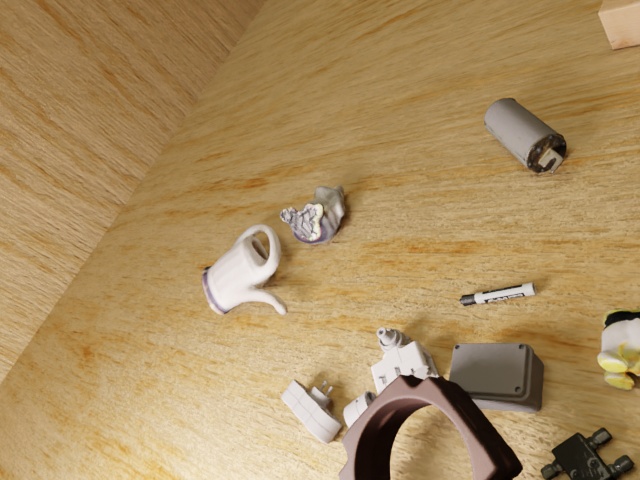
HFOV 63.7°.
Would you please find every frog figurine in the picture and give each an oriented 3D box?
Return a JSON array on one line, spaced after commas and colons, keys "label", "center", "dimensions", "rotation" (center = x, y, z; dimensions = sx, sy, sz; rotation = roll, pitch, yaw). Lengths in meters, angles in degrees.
[{"label": "frog figurine", "center": [0.004, -0.061, 1.212], "dimensions": [0.135, 0.123, 0.161], "rotation": [-32, -1, 35]}]

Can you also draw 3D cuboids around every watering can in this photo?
[{"label": "watering can", "center": [-0.177, 0.096, 1.214], "dimensions": [0.223, 0.102, 0.355], "rotation": [-38, 34, 14]}]
